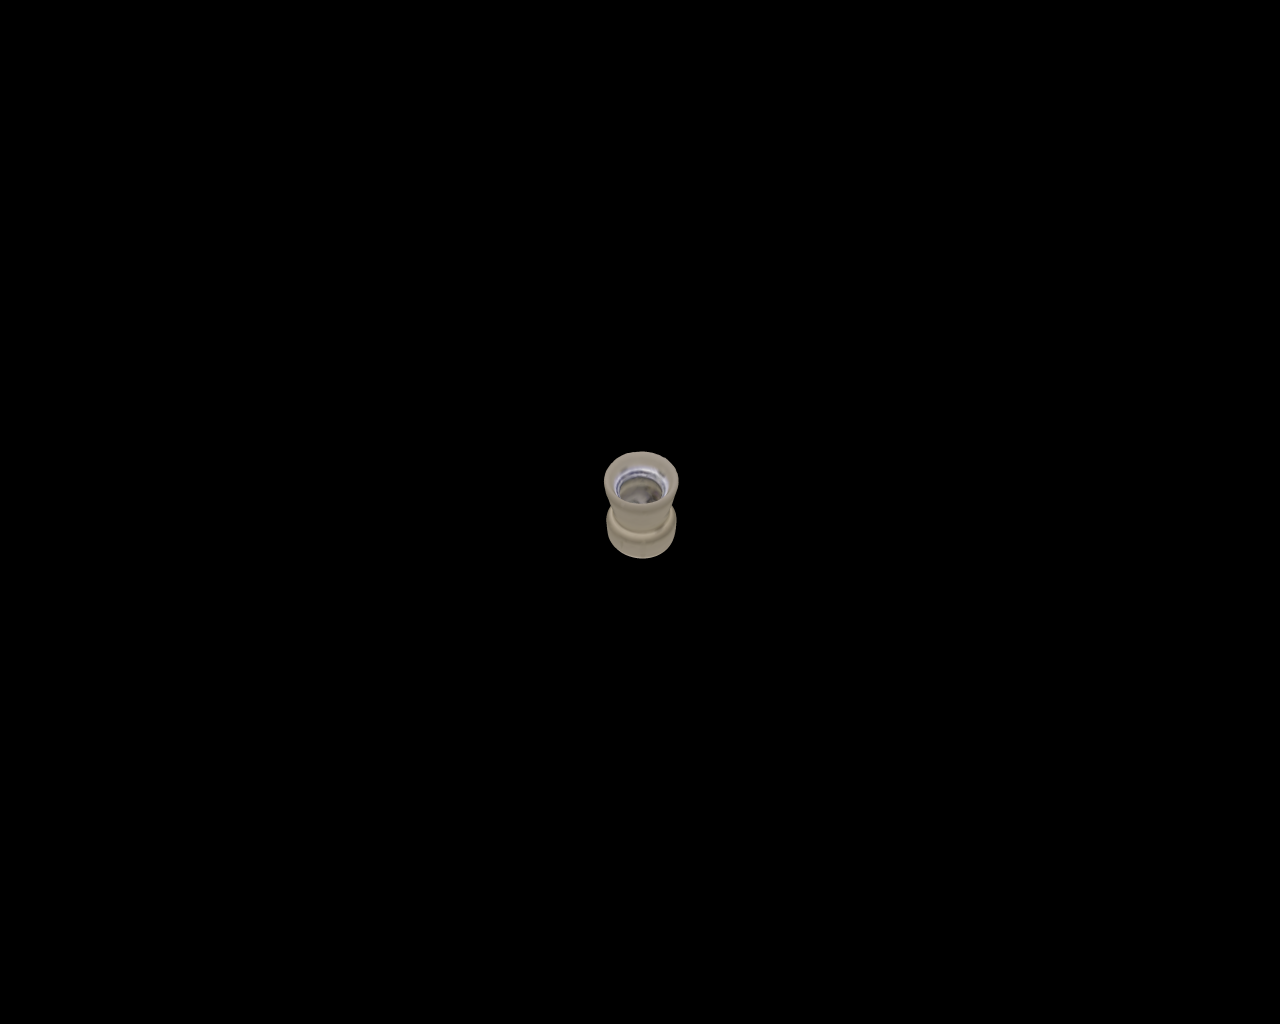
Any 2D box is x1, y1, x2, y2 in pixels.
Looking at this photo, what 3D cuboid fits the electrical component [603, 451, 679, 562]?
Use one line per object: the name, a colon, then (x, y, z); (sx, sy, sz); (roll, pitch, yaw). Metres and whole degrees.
electrical component: (0.001, -0.003, 0.650); (0.045, 0.045, 0.055); (0, -40, 0)
